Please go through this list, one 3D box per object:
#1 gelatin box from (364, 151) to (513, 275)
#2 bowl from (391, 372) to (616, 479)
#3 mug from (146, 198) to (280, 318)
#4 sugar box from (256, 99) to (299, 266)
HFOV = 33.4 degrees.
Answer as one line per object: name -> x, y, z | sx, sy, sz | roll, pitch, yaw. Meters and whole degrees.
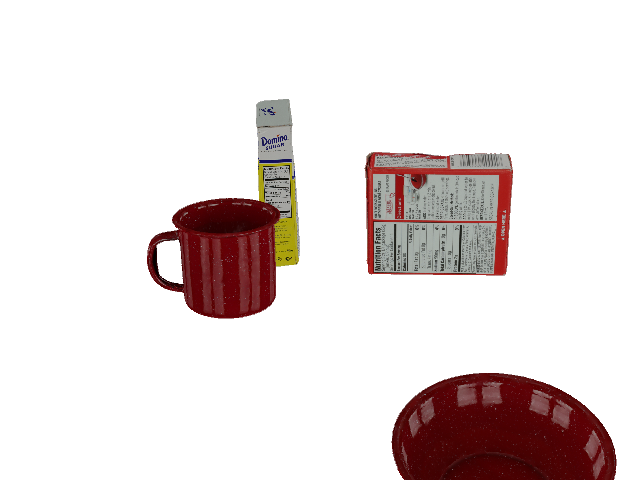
gelatin box -> 0.073, -0.017, 0.665 | 0.089, 0.073, 0.030 | 1, 27, 6
bowl -> 0.133, 0.170, 0.791 | 0.162, 0.055, 0.162 | -1, 34, 0
mug -> -0.092, 0.017, 0.928 | 0.117, 0.081, 0.093 | -4, 22, -8
sugar box -> -0.051, -0.067, 1.244 | 0.048, 0.176, 0.093 | -5, 26, -1
